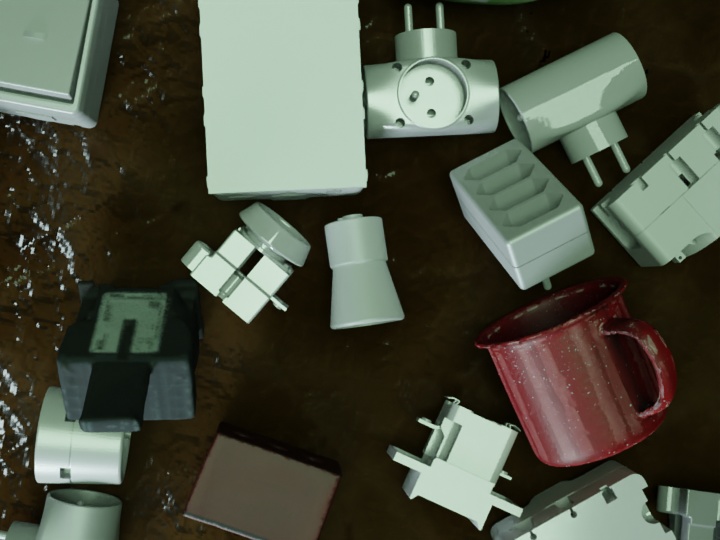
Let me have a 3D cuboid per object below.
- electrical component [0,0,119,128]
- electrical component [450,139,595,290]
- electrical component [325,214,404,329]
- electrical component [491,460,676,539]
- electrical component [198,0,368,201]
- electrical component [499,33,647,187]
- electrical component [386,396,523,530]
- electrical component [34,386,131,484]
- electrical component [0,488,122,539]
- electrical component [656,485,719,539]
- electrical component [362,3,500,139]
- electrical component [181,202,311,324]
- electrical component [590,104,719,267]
[{"bbox_3d":[-0.179,-0.136,0.618,0.062,0.061,0.096,10,89,-3],"label":"electrical component"},{"bbox_3d":[0.098,-0.020,0.630,0.047,0.083,0.075,-27,129,-3],"label":"electrical component"},{"bbox_3d":[0.000,0.000,0.637,0.044,0.044,0.065,-8,85,-3],"label":"electrical component"},{"bbox_3d":[0.129,0.156,0.633,0.089,0.056,0.050,-28,91,-3],"label":"electrical component"},{"bbox_3d":[-0.045,-0.118,0.624,0.089,0.062,0.150,-3,90,-3],"label":"electrical component"},{"bbox_3d":[0.134,-0.089,0.642,0.077,0.044,0.079,-27,91,-3],"label":"electrical component"},{"bbox_3d":[0.060,0.113,0.638,0.081,0.042,0.063,25,86,-3],"label":"electrical component"},{"bbox_3d":[-0.158,0.097,0.621,0.047,0.055,0.055,6,89,-7],"label":"electrical component"},{"bbox_3d":[-0.184,0.167,0.624,0.079,0.043,0.077,10,89,-2],"label":"electrical component"},{"bbox_3d":[0.209,0.161,0.643,0.066,0.048,0.055,8,82,-2],"label":"electrical component"},{"bbox_3d":[0.040,-0.119,0.637,0.077,0.044,0.079,-3,89,-3],"label":"electrical component"},{"bbox_3d":[-0.062,-0.006,0.631,0.066,0.048,0.055,40,95,-2],"label":"electrical component"},{"bbox_3d":[0.194,-0.046,0.641,0.089,0.050,0.055,-42,91,-2],"label":"electrical component"}]
